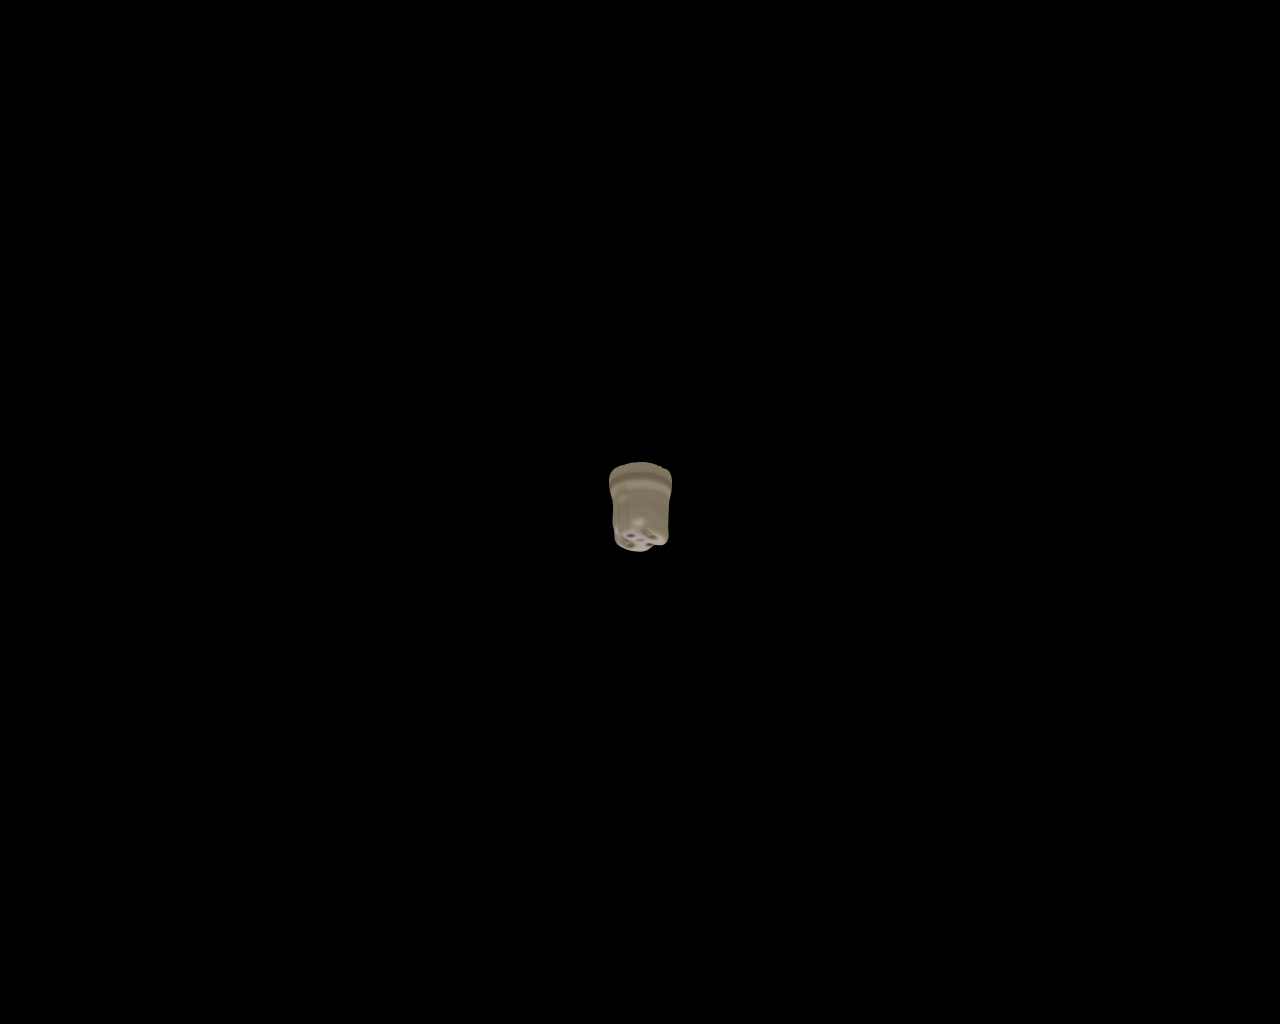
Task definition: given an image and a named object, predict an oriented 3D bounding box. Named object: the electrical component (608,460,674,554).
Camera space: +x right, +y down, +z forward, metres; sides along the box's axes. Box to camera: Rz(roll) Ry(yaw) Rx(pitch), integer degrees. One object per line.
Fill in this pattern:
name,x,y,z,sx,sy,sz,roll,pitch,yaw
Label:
electrical component,0.001,-0.003,0.650,0.040,0.046,0.040,0,-25,0
